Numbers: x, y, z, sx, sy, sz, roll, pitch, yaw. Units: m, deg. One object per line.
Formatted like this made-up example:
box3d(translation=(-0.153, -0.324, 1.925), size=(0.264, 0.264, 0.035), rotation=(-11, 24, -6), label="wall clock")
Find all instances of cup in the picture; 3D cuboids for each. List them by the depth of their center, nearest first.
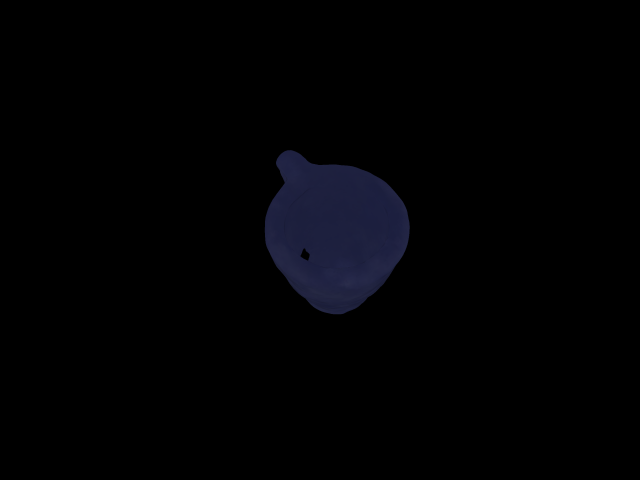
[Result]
box3d(translation=(0.004, 0.001, 0.400), size=(0.092, 0.095, 0.117), rotation=(-28, 62, -16), label="cup")
